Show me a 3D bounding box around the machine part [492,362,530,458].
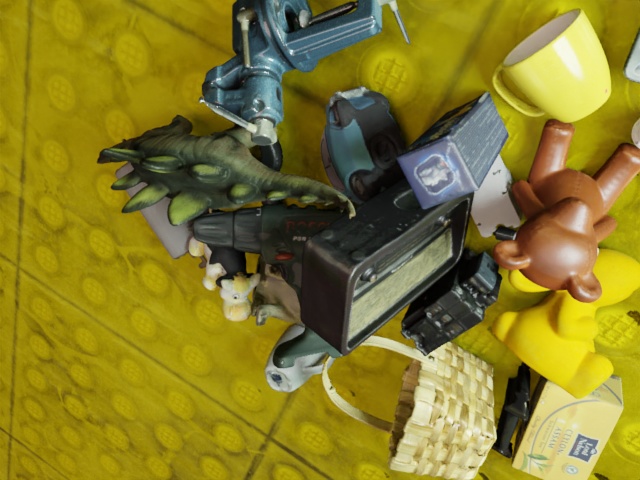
[{"bbox_3d":[0.273,0.247,0.765,0.039,0.084,0.138,13,119,11],"label":"machine part"}]

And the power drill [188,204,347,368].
[{"bbox_3d":[-0.041,0.054,0.698,0.232,0.086,0.207,-8,92,-5],"label":"power drill"}]

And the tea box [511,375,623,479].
[{"bbox_3d":[0.339,0.255,0.746,0.098,0.068,0.169,16,119,19],"label":"tea box"}]

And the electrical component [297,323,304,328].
[{"bbox_3d":[-0.018,0.118,0.881,0.094,0.021,0.063,20,122,15],"label":"electrical component"}]

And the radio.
[{"bbox_3d":[0.081,0.014,0.616,0.073,0.229,0.131,32,140,32],"label":"radio"}]

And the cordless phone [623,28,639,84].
[{"bbox_3d":[0.302,-0.247,0.506,0.147,0.089,0.184,18,125,17],"label":"cordless phone"}]

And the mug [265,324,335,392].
[{"bbox_3d":[-0.034,0.201,0.880,0.110,0.107,0.080,7,119,26],"label":"mug"}]

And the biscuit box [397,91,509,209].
[{"bbox_3d":[0.150,-0.101,0.578,0.059,0.203,0.062,-22,102,34],"label":"biscuit box"}]

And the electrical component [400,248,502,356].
[{"bbox_3d":[0.176,0.074,0.707,0.058,0.115,0.134,42,125,-3],"label":"electrical component"}]

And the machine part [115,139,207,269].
[{"bbox_3d":[-0.254,-0.057,0.878,0.079,0.079,0.243,-26,100,34],"label":"machine part"}]

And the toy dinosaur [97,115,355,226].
[{"bbox_3d":[-0.140,-0.087,0.685,0.472,0.198,0.104,8,119,30],"label":"toy dinosaur"}]

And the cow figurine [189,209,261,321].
[{"bbox_3d":[-0.134,0.033,0.798,0.167,0.068,0.098,59,141,28],"label":"cow figurine"}]

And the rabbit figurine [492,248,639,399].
[{"bbox_3d":[0.307,0.077,0.664,0.162,0.122,0.173,40,111,15],"label":"rabbit figurine"}]

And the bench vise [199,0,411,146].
[{"bbox_3d":[-0.025,-0.226,0.621,0.241,0.223,0.128,-11,150,26],"label":"bench vise"}]

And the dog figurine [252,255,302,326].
[{"bbox_3d":[-0.002,0.075,0.822,0.190,0.172,0.121,9,110,-14],"label":"dog figurine"}]

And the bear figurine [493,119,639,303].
[{"bbox_3d":[0.259,-0.034,0.563,0.120,0.196,0.131,26,122,16],"label":"bear figurine"}]

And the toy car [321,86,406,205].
[{"bbox_3d":[0.049,-0.107,0.690,0.103,0.109,0.161,-23,95,51],"label":"toy car"}]
